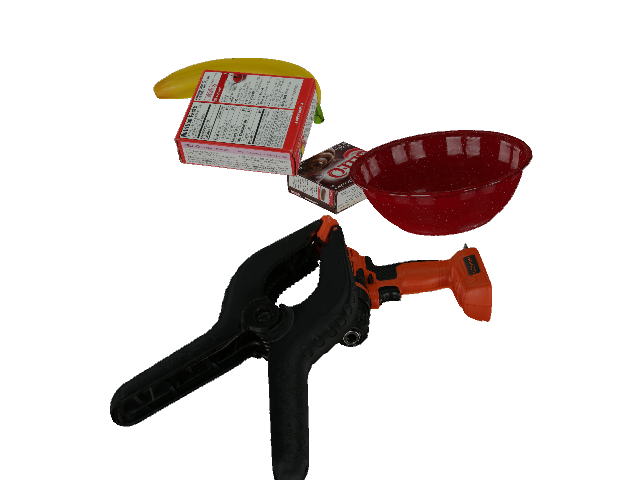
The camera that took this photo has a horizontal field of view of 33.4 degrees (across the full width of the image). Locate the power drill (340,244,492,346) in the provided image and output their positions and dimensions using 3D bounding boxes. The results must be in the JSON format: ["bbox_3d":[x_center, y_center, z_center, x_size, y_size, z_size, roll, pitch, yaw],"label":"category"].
[{"bbox_3d":[0.097,0.060,1.221,0.187,0.057,0.184,-1,28,-1],"label":"power drill"}]

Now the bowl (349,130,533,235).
[{"bbox_3d":[0.109,-0.047,0.950,0.162,0.055,0.162,-8,23,3],"label":"bowl"}]

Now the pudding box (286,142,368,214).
[{"bbox_3d":[0.026,-0.082,1.380,0.090,0.039,0.113,26,42,37],"label":"pudding box"}]

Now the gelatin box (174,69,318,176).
[{"bbox_3d":[-0.052,-0.086,0.772,0.089,0.073,0.030,6,-36,12],"label":"gelatin box"}]

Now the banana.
[{"bbox_3d":[-0.080,-0.168,1.139,0.198,0.037,0.069,10,44,19],"label":"banana"}]

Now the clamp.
[{"bbox_3d":[-0.023,0.060,0.596,0.120,0.171,0.039,28,-26,25],"label":"clamp"}]
